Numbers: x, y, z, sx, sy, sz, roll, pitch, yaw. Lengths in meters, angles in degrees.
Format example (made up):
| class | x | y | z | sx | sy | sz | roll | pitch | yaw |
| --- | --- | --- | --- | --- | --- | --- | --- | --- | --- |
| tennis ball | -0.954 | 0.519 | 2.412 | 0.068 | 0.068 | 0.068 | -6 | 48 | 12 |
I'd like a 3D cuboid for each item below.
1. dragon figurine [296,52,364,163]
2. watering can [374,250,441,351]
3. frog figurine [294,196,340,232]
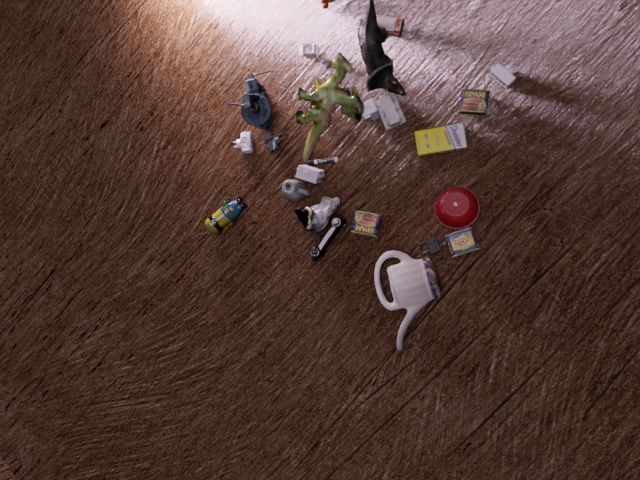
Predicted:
| class | x | y | z | sx | sy | sz | roll | pitch | yaw |
| --- | --- | --- | --- | --- | --- | --- | --- | --- | --- |
| dragon figurine | 0.045 | -0.482 | 1.914 | 0.243 | 0.406 | 0.123 | 10 | 15 | 30 |
| watering can | 0.320 | 0.198 | 1.819 | 0.224 | 0.350 | 0.103 | -16 | -9 | 10 |
| frog figurine | 0.006 | -0.097 | 1.919 | 0.160 | 0.123 | 0.135 | -16 | -10 | -32 |
